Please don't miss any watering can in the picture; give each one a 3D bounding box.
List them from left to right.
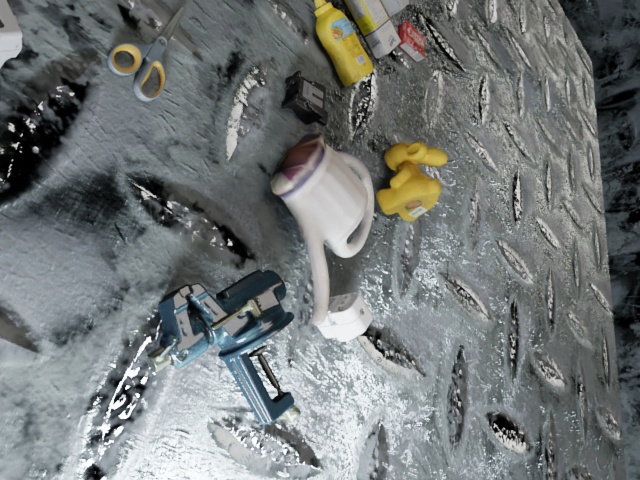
[{"bbox_3d":[0.003,-0.046,0.905,0.221,0.103,0.356,45,47,-25],"label":"watering can"}]
